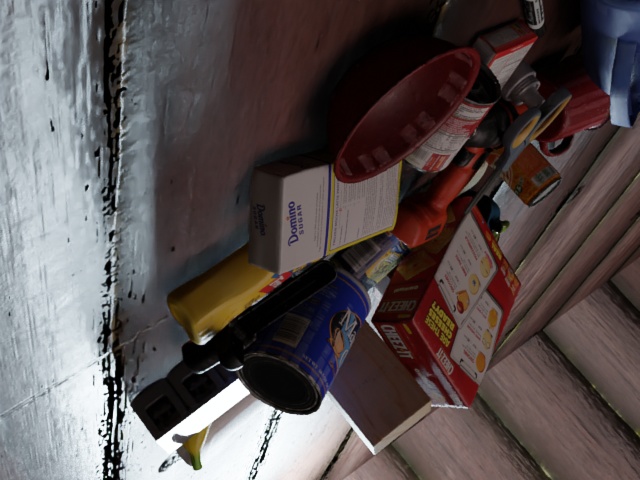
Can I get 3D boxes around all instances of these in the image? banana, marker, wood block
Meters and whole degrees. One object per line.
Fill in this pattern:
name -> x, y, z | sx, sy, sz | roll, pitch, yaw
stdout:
banana -> -0.115, 0.184, 1.307 | 0.197, 0.037, 0.069 | -53, 139, -20
marker -> 0.208, -0.224, 1.039 | 0.020, 0.020, 0.121 | -41, 163, 5
wood block -> 0.034, 0.147, 1.287 | 0.090, 0.206, 0.091 | -37, 163, -8

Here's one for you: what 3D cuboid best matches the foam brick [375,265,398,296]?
foam brick -> 0.103, 0.047, 1.403 | 0.053, 0.078, 0.051 | -32, 164, -24

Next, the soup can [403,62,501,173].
soup can -> 0.119, -0.121, 1.026 | 0.068, 0.068, 0.102 | -24, 158, -42

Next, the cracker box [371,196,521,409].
cracker box -> 0.161, 0.077, 1.334 | 0.072, 0.164, 0.213 | -5, -139, 39

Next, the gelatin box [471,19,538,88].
gelatin box -> 0.166, -0.173, 1.063 | 0.073, 0.030, 0.089 | -27, 160, -39

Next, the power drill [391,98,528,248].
power drill -> 0.149, -0.078, 1.180 | 0.188, 0.057, 0.184 | -51, 166, 25

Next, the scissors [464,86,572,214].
scissors -> 0.194, -0.086, 1.144 | 0.096, 0.016, 0.202 | -20, 154, -52

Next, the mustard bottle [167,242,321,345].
mustard bottle -> -0.057, 0.024, 1.038 | 0.191, 0.058, 0.096 | -36, 172, -14

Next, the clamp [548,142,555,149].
clamp -> 0.306, -0.164, 1.363 | 0.120, 0.039, 0.171 | -47, 161, 21

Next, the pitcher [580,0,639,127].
pitcher -> 0.321, -0.227, 1.074 | 0.145, 0.149, 0.242 | -31, 161, 10

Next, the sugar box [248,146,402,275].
sugar box -> 0.007, -0.037, 0.984 | 0.175, 0.048, 0.093 | -18, 119, -46

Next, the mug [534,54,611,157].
mug -> 0.279, -0.151, 1.239 | 0.081, 0.093, 0.117 | -22, 131, -33

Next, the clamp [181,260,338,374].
clamp -> -0.089, 0.099, 1.083 | 0.210, 0.036, 0.164 | -30, -172, 45

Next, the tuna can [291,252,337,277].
tuna can -> -0.007, 0.001, 1.126 | 0.086, 0.034, 0.086 | -37, 164, -13

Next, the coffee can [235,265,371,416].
coffee can -> -0.017, 0.106, 1.169 | 0.140, 0.103, 0.103 | -60, 178, -37

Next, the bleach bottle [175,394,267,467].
bleach bottle -> -0.084, 0.192, 1.402 | 0.250, 0.068, 0.103 | -33, 163, -29

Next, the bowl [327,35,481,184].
bowl -> 0.060, -0.123, 0.919 | 0.162, 0.055, 0.162 | -36, 163, -13

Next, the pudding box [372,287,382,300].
pudding box -> 0.121, 0.043, 1.499 | 0.090, 0.039, 0.113 | -38, 166, -15

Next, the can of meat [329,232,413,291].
can of meat -> 0.060, 0.015, 1.267 | 0.084, 0.057, 0.102 | -42, 163, 1
